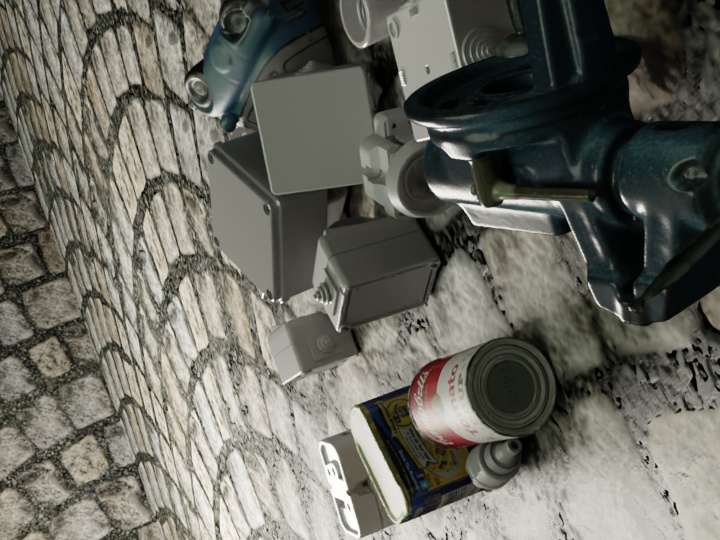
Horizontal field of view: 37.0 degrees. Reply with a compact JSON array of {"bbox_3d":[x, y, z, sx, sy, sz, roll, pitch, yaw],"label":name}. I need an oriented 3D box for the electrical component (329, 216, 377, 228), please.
[{"bbox_3d":[0.000,0.000,0.913,0.043,0.043,0.081,36,138,57],"label":"electrical component"}]

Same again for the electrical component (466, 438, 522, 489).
[{"bbox_3d":[0.101,0.137,0.783,0.035,0.035,0.061,65,155,19],"label":"electrical component"}]

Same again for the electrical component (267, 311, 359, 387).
[{"bbox_3d":[-0.047,0.070,1.053,0.061,0.062,0.096,70,158,8],"label":"electrical component"}]

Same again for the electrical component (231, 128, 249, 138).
[{"bbox_3d":[-0.111,-0.183,1.034,0.055,0.050,0.089,56,152,35],"label":"electrical component"}]

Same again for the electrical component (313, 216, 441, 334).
[{"bbox_3d":[0.004,0.000,0.832,0.061,0.096,0.061,60,156,31],"label":"electrical component"}]

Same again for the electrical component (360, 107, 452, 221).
[{"bbox_3d":[0.037,-0.070,0.754,0.057,0.058,0.078,-141,39,-59],"label":"electrical component"}]

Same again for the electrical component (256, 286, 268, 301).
[{"bbox_3d":[-0.072,-0.024,1.044,0.061,0.062,0.096,63,157,23],"label":"electrical component"}]

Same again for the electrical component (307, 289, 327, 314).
[{"bbox_3d":[-0.035,0.020,1.025,0.061,0.035,0.035,-154,50,-64],"label":"electrical component"}]

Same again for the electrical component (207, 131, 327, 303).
[{"bbox_3d":[-0.079,-0.047,0.923,0.109,0.056,0.108,42,143,38],"label":"electrical component"}]

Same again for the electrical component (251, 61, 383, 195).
[{"bbox_3d":[-0.029,-0.111,0.831,0.048,0.100,0.099,-66,-32,-69],"label":"electrical component"}]

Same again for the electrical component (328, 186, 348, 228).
[{"bbox_3d":[-0.033,-0.050,0.954,0.045,0.045,0.055,51,150,43],"label":"electrical component"}]

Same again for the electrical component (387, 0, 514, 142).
[{"bbox_3d":[0.061,-0.127,0.662,0.100,0.048,0.099,2,107,68],"label":"electrical component"}]

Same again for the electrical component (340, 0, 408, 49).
[{"bbox_3d":[0.020,-0.175,0.716,0.045,0.055,0.045,49,149,45],"label":"electrical component"}]

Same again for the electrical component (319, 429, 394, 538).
[{"bbox_3d":[0.006,0.199,1.025,0.054,0.059,0.095,-7,99,68],"label":"electrical component"}]
